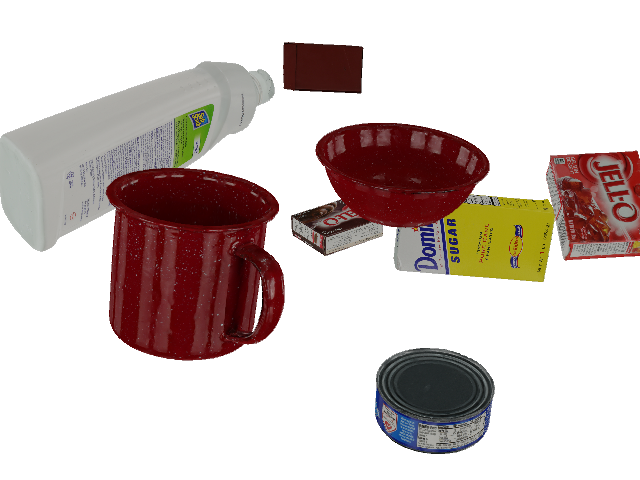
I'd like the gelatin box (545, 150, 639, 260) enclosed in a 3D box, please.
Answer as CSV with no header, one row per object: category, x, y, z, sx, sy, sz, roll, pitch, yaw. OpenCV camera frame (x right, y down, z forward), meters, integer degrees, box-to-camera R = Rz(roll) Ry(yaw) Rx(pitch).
gelatin box,0.224,-0.029,0.851,0.073,0.089,0.030,-3,-34,0

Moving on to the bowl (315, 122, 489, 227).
bowl,0.074,-0.056,0.996,0.162,0.055,0.162,3,27,-2

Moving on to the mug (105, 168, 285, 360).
mug,-0.064,0.017,0.582,0.117,0.081,0.093,24,26,34

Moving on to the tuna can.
tuna can,0.083,0.117,0.780,0.086,0.034,0.086,1,30,-1

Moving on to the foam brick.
foam brick,0.002,-0.188,1.164,0.078,0.051,0.053,0,11,-16

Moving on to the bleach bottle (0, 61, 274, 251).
bleach bottle,-0.144,-0.085,0.901,0.250,0.103,0.068,-28,60,-33

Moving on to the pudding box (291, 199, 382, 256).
pudding box,0.025,-0.022,1.625,0.113,0.039,0.090,-21,32,-29

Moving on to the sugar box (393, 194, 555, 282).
sugar box,0.178,-0.006,1.247,0.176,0.093,0.048,3,22,-2
